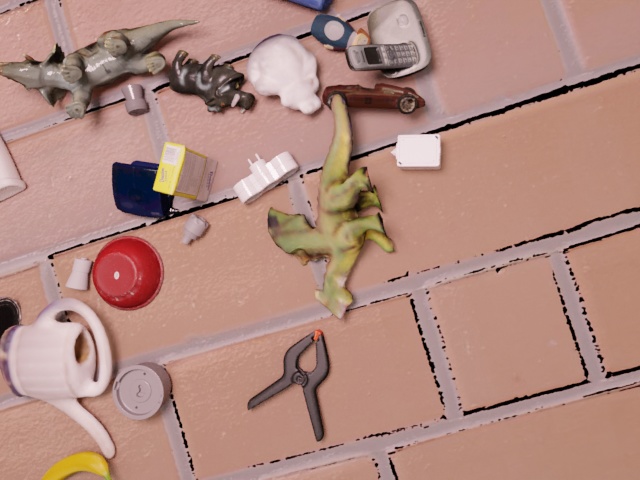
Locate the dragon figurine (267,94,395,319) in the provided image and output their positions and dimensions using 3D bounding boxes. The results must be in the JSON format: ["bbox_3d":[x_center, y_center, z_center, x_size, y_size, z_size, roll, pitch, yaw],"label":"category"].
[{"bbox_3d":[0.003,-0.051,1.007,0.241,0.123,0.410,-18,89,15],"label":"dragon figurine"}]

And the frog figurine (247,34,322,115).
[{"bbox_3d":[-0.066,-0.322,1.025,0.138,0.120,0.161,-23,73,-13],"label":"frog figurine"}]

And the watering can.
[{"bbox_3d":[-0.534,0.290,1.065,0.224,0.105,0.346,-3,97,8],"label":"watering can"}]
